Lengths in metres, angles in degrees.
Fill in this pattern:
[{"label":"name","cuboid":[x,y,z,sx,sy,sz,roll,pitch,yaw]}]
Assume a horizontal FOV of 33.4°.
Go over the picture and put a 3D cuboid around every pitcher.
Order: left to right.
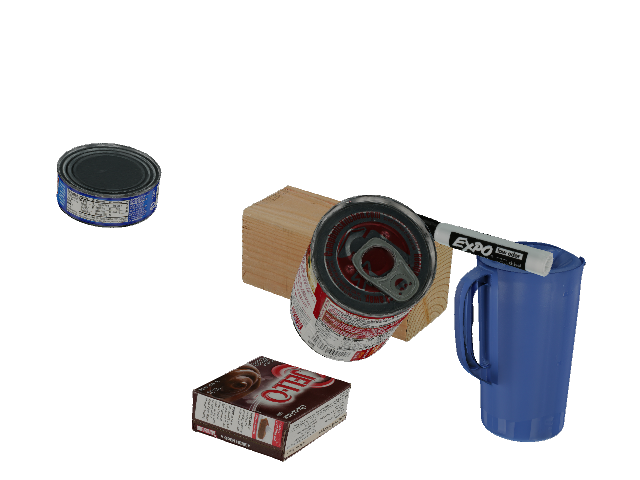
[{"label":"pitcher","cuboid":[0.254,0.131,1.366,0.149,0.243,0.144,5,17,17]}]

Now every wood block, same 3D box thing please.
[{"label":"wood block","cuboid":[0.025,0.021,1.124,0.206,0.091,0.090,19,31,29]}]

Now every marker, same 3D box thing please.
[{"label":"marker","cuboid":[0.120,0.002,0.826,0.121,0.020,0.020,18,9,28]}]

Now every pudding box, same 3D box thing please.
[{"label":"pudding box","cuboid":[-0.039,0.135,0.874,0.090,0.039,0.113,13,17,25]}]

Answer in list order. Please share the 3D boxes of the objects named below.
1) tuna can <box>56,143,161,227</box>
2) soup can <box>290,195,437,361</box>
[{"label":"tuna can","cuboid":[-0.178,-0.046,0.896,0.086,0.034,0.086,8,33,-5]},{"label":"soup can","cuboid":[0.021,0.025,0.603,0.068,0.068,0.102,0,-20,-9]}]
